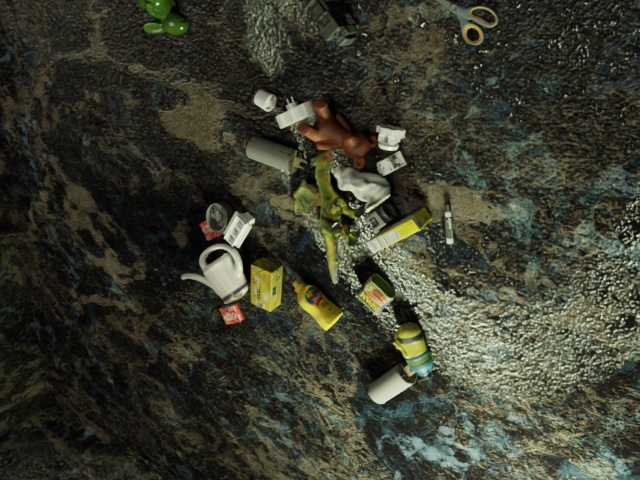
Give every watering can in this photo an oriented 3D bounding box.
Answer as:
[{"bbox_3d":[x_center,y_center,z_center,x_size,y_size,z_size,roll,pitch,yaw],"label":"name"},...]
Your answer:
[{"bbox_3d":[-0.389,0.144,1.958,0.342,0.105,0.224,-34,90,39],"label":"watering can"}]

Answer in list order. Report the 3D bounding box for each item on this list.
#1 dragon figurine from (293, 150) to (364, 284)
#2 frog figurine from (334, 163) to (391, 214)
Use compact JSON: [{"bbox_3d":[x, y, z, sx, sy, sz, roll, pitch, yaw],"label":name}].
[{"bbox_3d":[0.005,-0.081,1.611,0.246,0.123,0.402,36,126,38],"label":"dragon figurine"},{"bbox_3d":[0.120,-0.162,1.450,0.121,0.138,0.160,-38,84,25],"label":"frog figurine"}]
